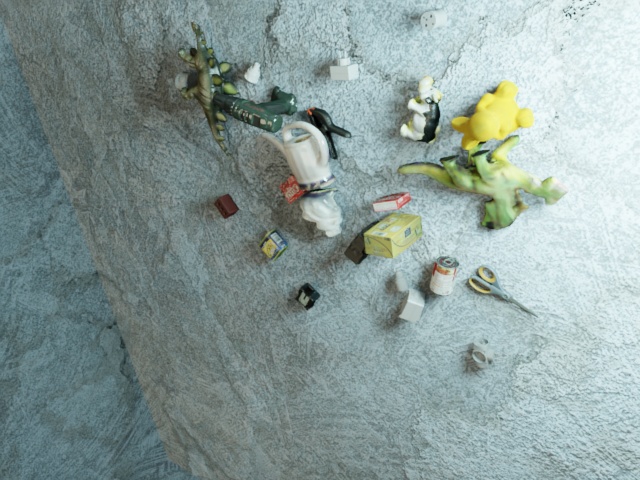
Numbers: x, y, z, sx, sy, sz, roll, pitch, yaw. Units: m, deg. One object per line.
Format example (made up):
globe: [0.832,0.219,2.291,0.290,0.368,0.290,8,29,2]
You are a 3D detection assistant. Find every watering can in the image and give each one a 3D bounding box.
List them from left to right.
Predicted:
watering can: [-0.067,-0.267,1.639,0.348,0.105,0.221,10,-55,57]

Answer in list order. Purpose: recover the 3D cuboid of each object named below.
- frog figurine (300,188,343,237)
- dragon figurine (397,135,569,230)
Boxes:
frog figurine: [0.005,-0.083,1.658,0.137,0.124,0.158,-4,-81,23]
dragon figurine: [0.406,-0.124,1.292,0.408,0.124,0.240,-7,-64,45]
